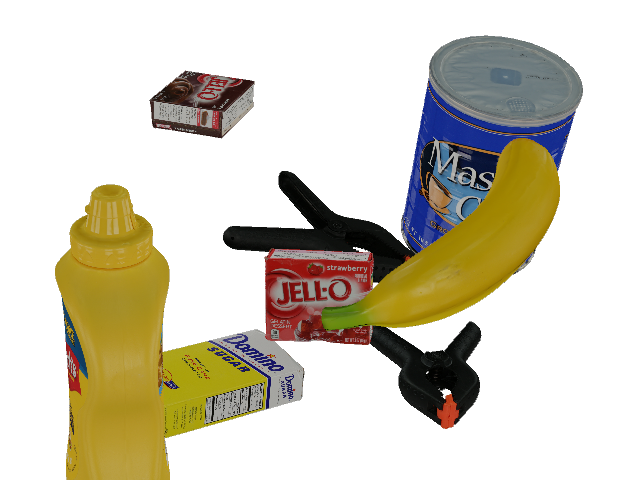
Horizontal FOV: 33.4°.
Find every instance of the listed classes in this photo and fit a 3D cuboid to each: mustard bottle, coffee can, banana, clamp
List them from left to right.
[{"bbox_3d":[-0.109,0.059,0.569,0.058,0.192,0.096,-3,30,-14],"label":"mustard bottle"},{"bbox_3d":[0.006,0.000,1.176,0.210,0.036,0.164,27,37,16],"label":"clamp"},{"bbox_3d":[0.123,0.126,1.070,0.120,0.039,0.171,-9,29,-9],"label":"clamp"},{"bbox_3d":[0.083,-0.008,0.557,0.070,0.037,0.197,18,39,35],"label":"banana"},{"bbox_3d":[0.117,-0.057,0.752,0.102,0.140,0.103,4,41,-3],"label":"coffee can"}]

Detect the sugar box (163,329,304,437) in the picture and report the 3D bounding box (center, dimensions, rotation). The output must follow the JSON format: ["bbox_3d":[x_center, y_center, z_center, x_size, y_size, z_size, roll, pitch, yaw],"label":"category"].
[{"bbox_3d":[-0.114,0.141,1.062,0.175,0.048,0.093,-14,31,-31],"label":"sugar box"}]

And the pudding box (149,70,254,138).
[{"bbox_3d":[-0.137,-0.161,1.249,0.090,0.039,0.113,9,31,13],"label":"pudding box"}]

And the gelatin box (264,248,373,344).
[{"bbox_3d":[-0.001,0.046,0.883,0.089,0.073,0.030,2,16,7],"label":"gelatin box"}]
